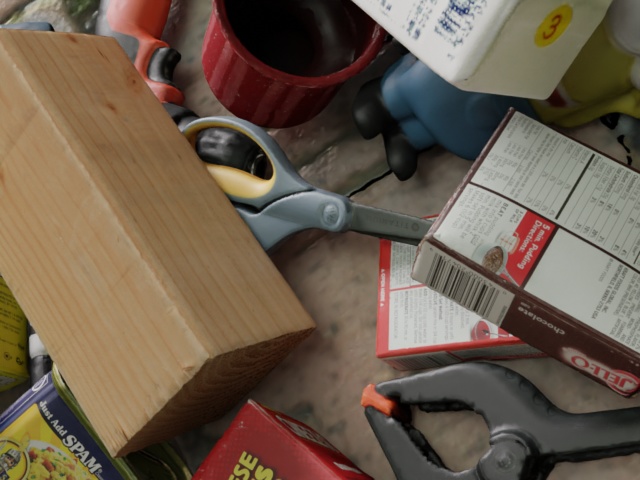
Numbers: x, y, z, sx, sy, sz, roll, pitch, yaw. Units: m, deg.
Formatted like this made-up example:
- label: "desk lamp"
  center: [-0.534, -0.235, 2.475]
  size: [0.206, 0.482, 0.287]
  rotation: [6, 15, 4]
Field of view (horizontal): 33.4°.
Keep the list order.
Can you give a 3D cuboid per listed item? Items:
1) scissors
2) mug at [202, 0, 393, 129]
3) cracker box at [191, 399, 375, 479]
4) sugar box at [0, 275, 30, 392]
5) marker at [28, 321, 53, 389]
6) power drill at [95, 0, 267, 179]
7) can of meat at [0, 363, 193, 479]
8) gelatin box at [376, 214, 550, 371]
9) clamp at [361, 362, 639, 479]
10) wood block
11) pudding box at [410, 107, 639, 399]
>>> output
- label: "scissors"
  center: [-0.004, 0.001, 0.556]
  size: [0.202, 0.016, 0.096]
  rotation: [31, 110, 27]
- label: "mug"
  center: [-0.008, -0.113, 0.581]
  size: [0.117, 0.082, 0.093]
  rotation: [-13, 79, -18]
- label: "cracker box"
  center: [0.006, 0.200, 0.470]
  size: [0.214, 0.072, 0.164]
  rotation: [35, 88, 35]
- label: "sugar box"
  center: [-0.236, 0.017, 0.690]
  size: [0.093, 0.048, 0.176]
  rotation: [-20, 63, 20]
- label: "marker"
  center: [-0.172, 0.044, 0.660]
  size: [0.020, 0.020, 0.121]
  rotation: [-19, 63, 21]
- label: "power drill"
  center: [-0.090, -0.124, 0.661]
  size: [0.185, 0.057, 0.187]
  rotation: [15, 77, 24]
- label: "can of meat"
  center: [-0.131, 0.124, 0.568]
  size: [0.084, 0.057, 0.102]
  rotation: [-41, 84, 11]
- label: "gelatin box"
  center: [0.073, 0.023, 0.530]
  size: [0.089, 0.030, 0.073]
  rotation: [-10, 64, 27]
- label: "clamp"
  center: [0.090, 0.113, 0.479]
  size: [0.172, 0.039, 0.120]
  rotation: [10, 70, 34]
- label: "wood block"
  center: [-0.108, -0.004, 0.559]
  size: [0.091, 0.090, 0.206]
  rotation: [-45, 71, 29]
- label: "pudding box"
  center: [0.111, 0.003, 0.475]
  size: [0.113, 0.039, 0.090]
  rotation: [30, 61, 11]
